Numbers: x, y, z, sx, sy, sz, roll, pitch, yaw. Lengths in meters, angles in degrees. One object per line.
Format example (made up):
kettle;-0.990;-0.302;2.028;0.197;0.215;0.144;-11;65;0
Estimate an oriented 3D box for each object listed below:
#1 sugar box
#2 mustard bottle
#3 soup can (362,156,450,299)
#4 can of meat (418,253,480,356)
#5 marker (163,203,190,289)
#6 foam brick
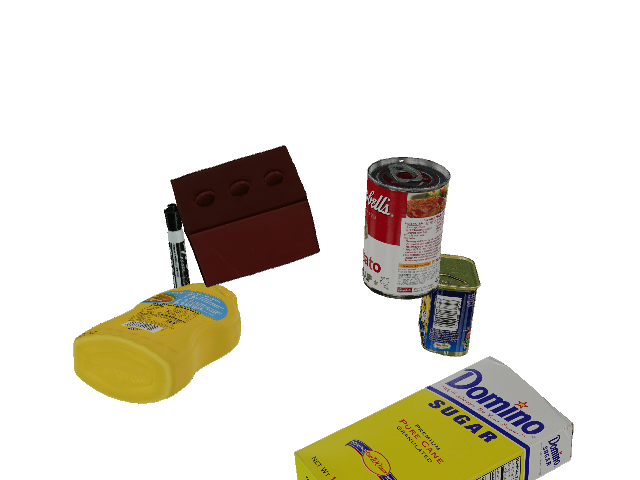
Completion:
sugar box;0.080;0.151;0.750;0.176;0.048;0.093;-25;40;-21
mustard bottle;-0.125;0.079;0.936;0.096;0.058;0.191;9;18;22
soup can;0.071;-0.011;0.893;0.068;0.102;0.068;1;27;-1
can of meat;0.141;0.071;1.189;0.057;0.084;0.102;6;19;0
marker;-0.157;0.017;1.178;0.020;0.121;0.020;-4;23;1
foam brick;-0.046;-0.015;0.664;0.078;0.051;0.053;-18;45;-5
